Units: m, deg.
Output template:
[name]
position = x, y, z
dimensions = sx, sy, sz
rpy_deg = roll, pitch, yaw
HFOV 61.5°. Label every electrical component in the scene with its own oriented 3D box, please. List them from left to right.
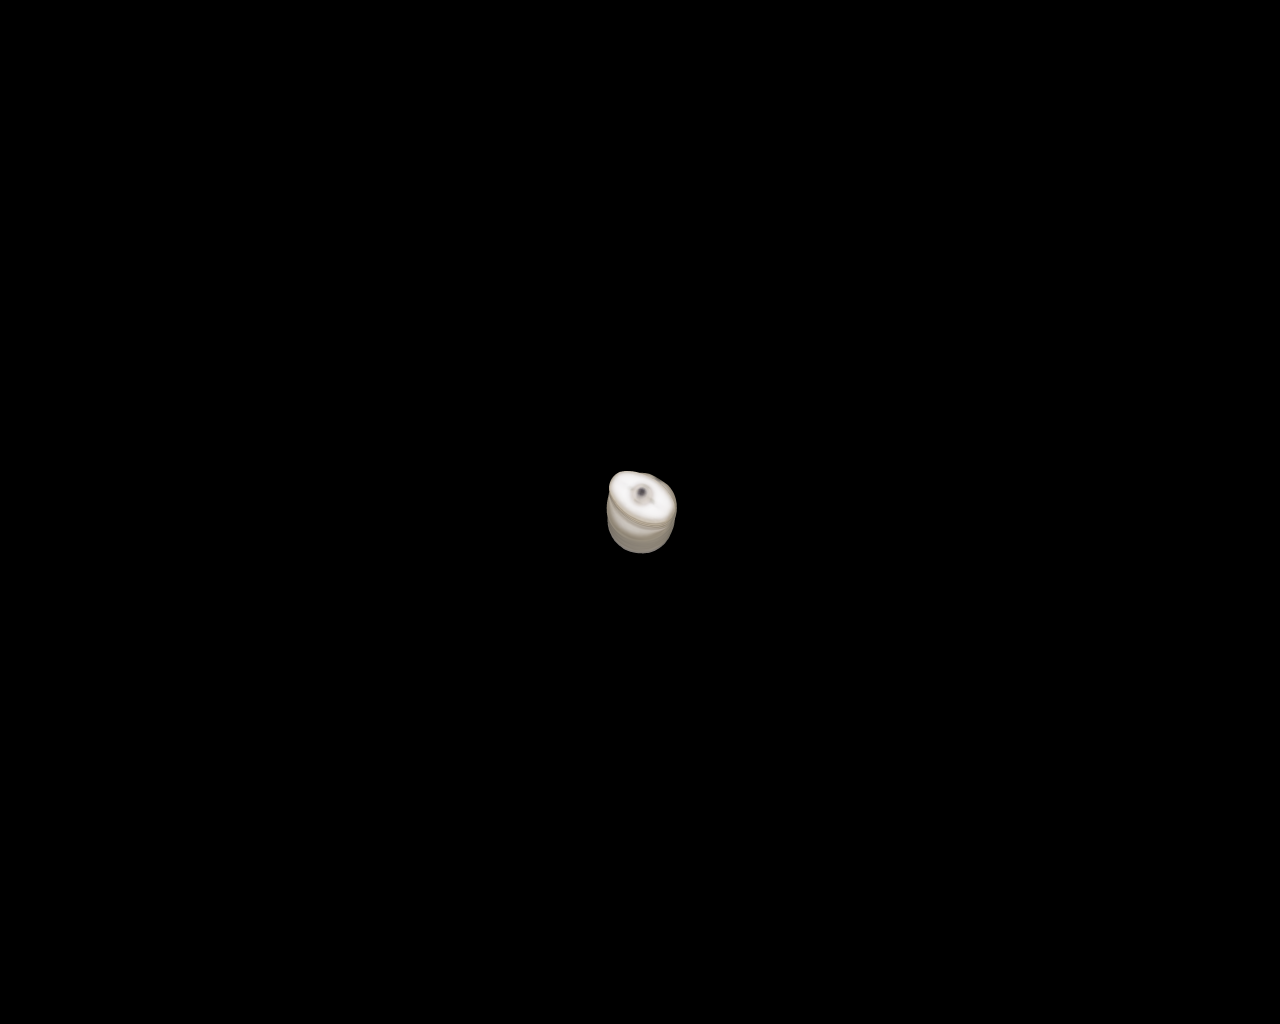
[electrical component]
position = 0.001, -0.003, 0.650
dimensions = 0.043, 0.043, 0.081
rpy_deg = 0, -13, 0
